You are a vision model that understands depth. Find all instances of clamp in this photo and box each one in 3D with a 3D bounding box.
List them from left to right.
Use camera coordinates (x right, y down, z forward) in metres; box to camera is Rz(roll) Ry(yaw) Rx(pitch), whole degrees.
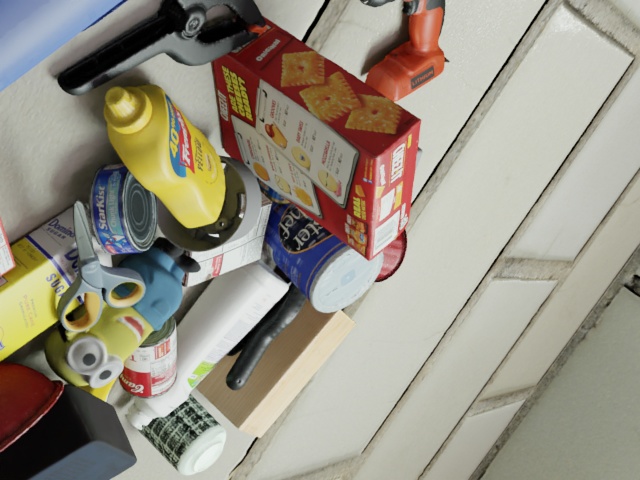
[{"bbox_3d":[-0.120,-0.204,0.923,0.209,0.036,0.165,-15,139,-47],"label":"clamp"},{"bbox_3d":[-0.071,0.106,1.361,0.039,0.120,0.171,41,89,-25],"label":"clamp"}]

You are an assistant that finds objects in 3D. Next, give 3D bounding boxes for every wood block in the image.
[{"bbox_3d":[-0.058,0.157,1.451,0.206,0.091,0.090,-50,156,-2],"label":"wood block"}]

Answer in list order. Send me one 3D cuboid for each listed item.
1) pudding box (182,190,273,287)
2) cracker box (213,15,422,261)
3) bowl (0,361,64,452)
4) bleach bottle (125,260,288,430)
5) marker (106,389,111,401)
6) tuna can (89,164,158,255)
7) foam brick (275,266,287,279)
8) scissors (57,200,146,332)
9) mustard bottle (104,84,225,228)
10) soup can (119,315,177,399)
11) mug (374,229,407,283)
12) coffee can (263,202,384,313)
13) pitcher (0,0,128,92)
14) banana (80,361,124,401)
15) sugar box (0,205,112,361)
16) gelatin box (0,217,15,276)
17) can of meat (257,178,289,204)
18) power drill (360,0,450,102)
[{"bbox_3d":[-0.112,-0.004,1.194,0.113,0.039,0.090,-23,142,-36],"label":"pudding box"},{"bbox_3d":[-0.005,-0.102,1.044,0.072,0.214,0.164,-40,153,-25],"label":"cracker box"},{"bbox_3d":[-0.324,0.164,1.008,0.162,0.055,0.162,-31,-167,8],"label":"bowl"},{"bbox_3d":[-0.148,0.126,1.294,0.251,0.068,0.102,-49,160,0],"label":"bleach bottle"},{"bbox_3d":[-0.260,0.193,1.251,0.020,0.020,0.121,-21,142,-46],"label":"marker"},{"bbox_3d":[-0.183,-0.030,1.003,0.086,0.034,0.086,-3,90,-77],"label":"tuna can"},{"bbox_3d":[-0.015,0.027,1.388,0.051,0.053,0.078,-16,139,-50],"label":"foam brick"},{"bbox_3d":[-0.195,0.020,0.979,0.096,0.016,0.202,-15,149,-32],"label":"scissors"},{"bbox_3d":[-0.146,-0.087,0.976,0.058,0.096,0.191,-12,157,13],"label":"mustard bottle"},{"bbox_3d":[-0.196,0.123,1.205,0.068,0.069,0.102,-34,150,-31],"label":"soup can"},{"bbox_3d":[0.047,-0.010,1.331,0.093,0.117,0.081,-21,156,39],"label":"mug"},{"bbox_3d":[-0.008,0.002,1.248,0.102,0.140,0.103,-29,145,-23],"label":"coffee can"},{"bbox_3d":[-0.185,-0.196,0.731,0.242,0.145,0.149,-43,120,-8],"label":"pitcher"},{"bbox_3d":[-0.257,0.194,1.201,0.037,0.070,0.198,-1,117,-42],"label":"banana"},{"bbox_3d":[-0.276,0.048,0.998,0.176,0.048,0.093,-36,151,-26],"label":"sugar box"},{"bbox_3d":[-0.311,0.015,0.914,0.089,0.030,0.073,-37,150,-26],"label":"gelatin box"},{"bbox_3d":[-0.021,-0.098,1.209,0.101,0.057,0.084,-30,150,-37],"label":"can of meat"},{"bbox_3d":[0.100,-0.250,1.200,0.184,0.057,0.188,-34,150,-33],"label":"power drill"}]
